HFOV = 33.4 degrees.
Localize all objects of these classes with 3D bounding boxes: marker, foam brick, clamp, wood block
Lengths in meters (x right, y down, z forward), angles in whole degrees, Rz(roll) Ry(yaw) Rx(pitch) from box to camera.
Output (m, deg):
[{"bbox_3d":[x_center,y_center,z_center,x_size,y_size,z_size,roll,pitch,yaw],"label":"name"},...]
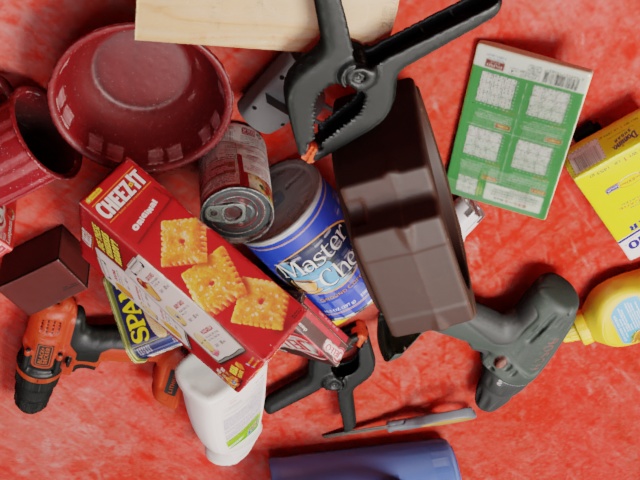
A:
[{"bbox_3d":[0.230,-0.083,1.078,0.121,0.020,0.020,-33,129,22],"label":"marker"},{"bbox_3d":[-0.282,0.032,1.094,0.078,0.051,0.053,-24,133,14],"label":"foam brick"},{"bbox_3d":[0.040,-0.143,0.858,0.164,0.036,0.210,8,135,-17],"label":"clamp"},{"bbox_3d":[0.023,0.168,1.272,0.120,0.039,0.172,21,127,-27],"label":"clamp"},{"bbox_3d":[-0.044,-0.215,0.867,0.206,0.091,0.090,3,134,-10],"label":"wood block"}]

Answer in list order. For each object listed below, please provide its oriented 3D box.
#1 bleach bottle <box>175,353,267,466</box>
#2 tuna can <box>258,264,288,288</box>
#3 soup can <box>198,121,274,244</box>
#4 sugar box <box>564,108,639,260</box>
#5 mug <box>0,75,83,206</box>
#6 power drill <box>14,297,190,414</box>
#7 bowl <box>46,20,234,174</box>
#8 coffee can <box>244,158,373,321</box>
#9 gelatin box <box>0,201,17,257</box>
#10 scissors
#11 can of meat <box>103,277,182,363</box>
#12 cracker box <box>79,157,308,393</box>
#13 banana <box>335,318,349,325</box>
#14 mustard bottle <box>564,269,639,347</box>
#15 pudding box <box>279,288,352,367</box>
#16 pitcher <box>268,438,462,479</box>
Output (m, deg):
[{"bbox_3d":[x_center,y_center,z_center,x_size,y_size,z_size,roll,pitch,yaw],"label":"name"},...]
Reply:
[{"bbox_3d":[-0.111,0.203,1.239,0.102,0.068,0.251,-36,154,-26],"label":"bleach bottle"},{"bbox_3d":[-0.053,0.067,1.171,0.086,0.034,0.086,-4,132,-4],"label":"tuna can"},{"bbox_3d":[-0.081,-0.056,1.004,0.068,0.102,0.068,-4,133,-5],"label":"soup can"},{"bbox_3d":[0.323,-0.052,1.088,0.093,0.048,0.176,-30,136,19],"label":"sugar box"},{"bbox_3d":[-0.281,-0.092,0.962,0.082,0.093,0.117,-24,101,21],"label":"mug"},{"bbox_3d":[-0.244,0.140,1.197,0.187,0.057,0.185,10,131,-17],"label":"power drill"},{"bbox_3d":[-0.159,-0.137,0.949,0.162,0.055,0.162,-4,133,-4],"label":"bowl"},{"bbox_3d":[-0.007,0.001,1.068,0.103,0.103,0.140,-28,131,18],"label":"coffee can"},{"bbox_3d":[-0.321,-0.033,1.001,0.030,0.089,0.073,-32,129,17],"label":"gelatin box"},{"bbox_3d":[0.111,0.234,1.357,0.202,0.016,0.096,-16,164,33],"label":"scissors"},{"bbox_3d":[-0.167,0.066,1.111,0.084,0.102,0.057,-21,170,8],"label":"can of meat"},{"bbox_3d":[-0.123,0.037,0.997,0.214,0.072,0.164,41,159,3],"label":"cracker box"},{"bbox_3d":[0.067,0.043,1.146,0.198,0.069,0.037,-32,91,31],"label":"banana"},{"bbox_3d":[0.365,0.074,1.217,0.192,0.058,0.096,-24,132,14],"label":"mustard bottle"},{"bbox_3d":[-0.035,0.084,1.097,0.114,0.039,0.090,11,152,49],"label":"pudding box"},{"bbox_3d":[0.057,0.325,1.359,0.242,0.149,0.145,-10,121,-3],"label":"pitcher"}]
